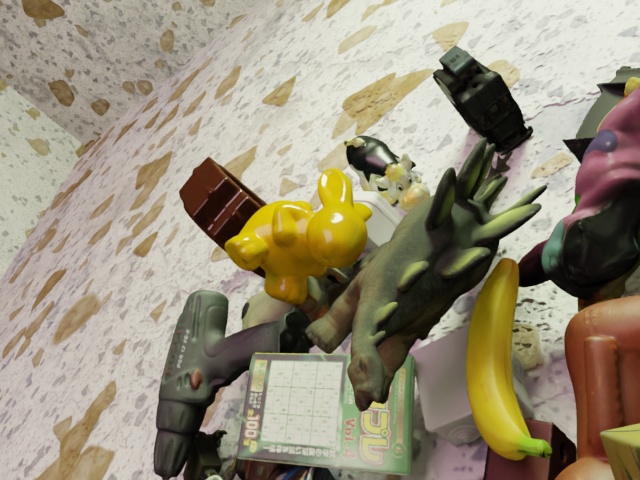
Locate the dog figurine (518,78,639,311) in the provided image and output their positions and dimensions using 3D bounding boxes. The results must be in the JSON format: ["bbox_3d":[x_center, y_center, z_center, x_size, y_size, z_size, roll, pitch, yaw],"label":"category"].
[{"bbox_3d":[0.271,-0.033,0.487,0.219,0.109,0.191,-60,-15,18],"label":"dog figurine"}]

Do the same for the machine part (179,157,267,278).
[{"bbox_3d":[-0.118,-0.027,0.848,0.087,0.200,0.202,-48,32,3],"label":"machine part"}]

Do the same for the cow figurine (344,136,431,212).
[{"bbox_3d":[0.095,-0.104,0.781,0.068,0.098,0.167,-41,31,-3],"label":"cow figurine"}]

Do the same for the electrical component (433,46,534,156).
[{"bbox_3d":[0.208,-0.189,0.707,0.058,0.134,0.115,-40,34,13],"label":"electrical component"}]

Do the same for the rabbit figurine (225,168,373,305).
[{"bbox_3d":[-0.001,-0.002,0.640,0.162,0.121,0.173,-46,21,-27],"label":"rabbit figurine"}]

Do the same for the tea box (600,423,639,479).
[{"bbox_3d":[0.220,0.170,0.255,0.098,0.068,0.169,-13,74,4],"label":"tea box"}]

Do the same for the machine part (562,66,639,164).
[{"bbox_3d":[0.335,-0.145,0.600,0.139,0.039,0.084,-50,37,-8],"label":"machine part"}]

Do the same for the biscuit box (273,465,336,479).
[{"bbox_3d":[-0.033,0.284,0.459,0.059,0.062,0.203,-32,9,24],"label":"biscuit box"}]

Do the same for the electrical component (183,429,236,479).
[{"bbox_3d":[-0.138,0.286,0.677,0.102,0.045,0.078,31,108,60],"label":"electrical component"}]

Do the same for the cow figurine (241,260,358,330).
[{"bbox_3d":[-0.028,0.069,0.752,0.195,0.085,0.127,-40,39,13],"label":"cow figurine"}]

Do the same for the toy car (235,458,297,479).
[{"bbox_3d":[-0.067,0.300,0.569,0.089,0.053,0.202,-20,39,30],"label":"toy car"}]

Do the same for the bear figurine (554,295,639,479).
[{"bbox_3d":[0.216,0.137,0.351,0.132,0.120,0.196,-11,48,38],"label":"bear figurine"}]

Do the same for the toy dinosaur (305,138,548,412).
[{"bbox_3d":[0.120,0.005,0.513,0.198,0.105,0.471,-51,-4,29],"label":"toy dinosaur"}]

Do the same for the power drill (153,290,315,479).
[{"bbox_3d":[-0.106,0.168,0.652,0.207,0.086,0.232,-16,59,31],"label":"power drill"}]
